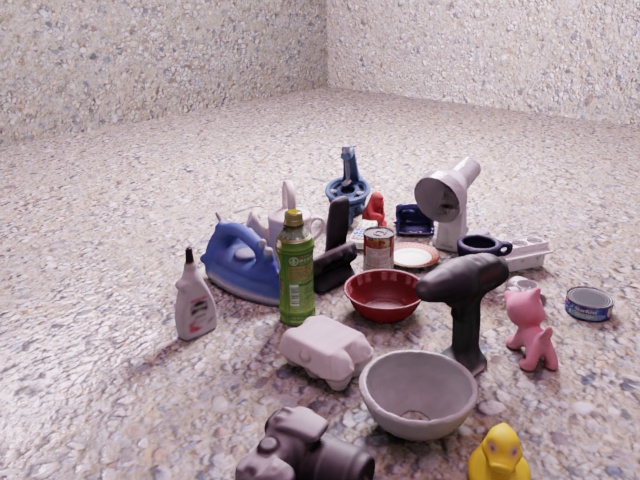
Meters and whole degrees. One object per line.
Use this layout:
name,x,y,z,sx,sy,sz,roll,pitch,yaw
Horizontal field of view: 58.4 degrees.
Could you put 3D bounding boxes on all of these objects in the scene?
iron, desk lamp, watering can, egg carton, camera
iron,-0.149,0.034,1.202,0.119,0.141,0.257,-22,31,-38
desk lamp,0.316,-0.082,1.353,0.117,0.214,0.204,18,30,37
watering can,-0.076,-0.040,1.301,0.173,0.194,0.100,-15,27,-29
egg carton,0.008,0.183,0.945,0.149,0.069,0.107,19,31,38
camera,-0.012,0.275,0.700,0.136,0.101,0.143,11,27,27

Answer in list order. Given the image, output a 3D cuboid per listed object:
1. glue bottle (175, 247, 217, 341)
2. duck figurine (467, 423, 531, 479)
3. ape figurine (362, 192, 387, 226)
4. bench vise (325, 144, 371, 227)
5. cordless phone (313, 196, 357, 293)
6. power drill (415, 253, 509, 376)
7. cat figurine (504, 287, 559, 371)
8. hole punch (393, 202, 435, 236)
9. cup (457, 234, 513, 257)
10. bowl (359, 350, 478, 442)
glue bottle,-0.229,0.093,1.034,0.037,0.173,0.078,19,31,39
duck figurine,0.227,0.270,0.719,0.077,0.086,0.105,6,25,16
ape figurine,0.148,-0.082,1.512,0.076,0.092,0.078,12,27,28
bench vise,0.071,-0.164,1.543,0.121,0.220,0.207,-2,24,-2
cordless phone,0.011,0.004,1.208,0.093,0.185,0.148,18,31,37
power drill,0.222,0.119,0.908,0.075,0.208,0.230,19,31,38
cat figurine,0.357,0.139,0.968,0.067,0.118,0.127,-4,24,-6
hole punch,0.243,-0.067,1.474,0.108,0.091,0.101,1,24,6
cup,0.346,0.045,1.212,0.118,0.095,0.091,-3,24,-3
bowl,0.138,0.233,0.821,0.167,0.075,0.167,-1,24,1
